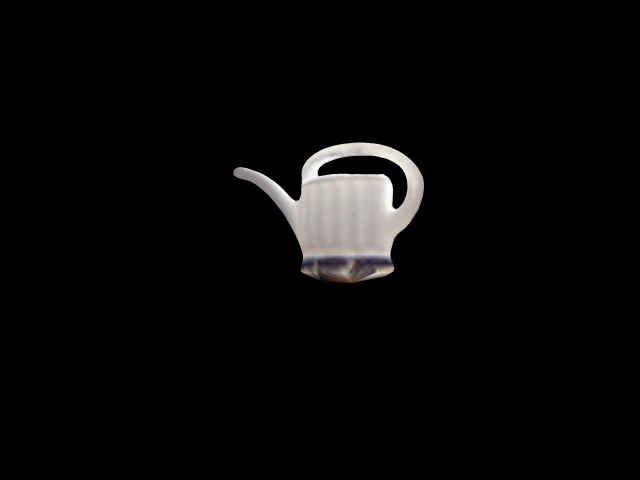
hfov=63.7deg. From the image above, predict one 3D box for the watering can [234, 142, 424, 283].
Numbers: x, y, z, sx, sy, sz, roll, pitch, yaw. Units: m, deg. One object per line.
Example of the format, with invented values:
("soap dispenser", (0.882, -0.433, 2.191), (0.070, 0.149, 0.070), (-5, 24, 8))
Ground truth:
("watering can", (0.003, -0.043, 0.850), (0.347, 0.226, 0.104), (-3, -7, 28))
